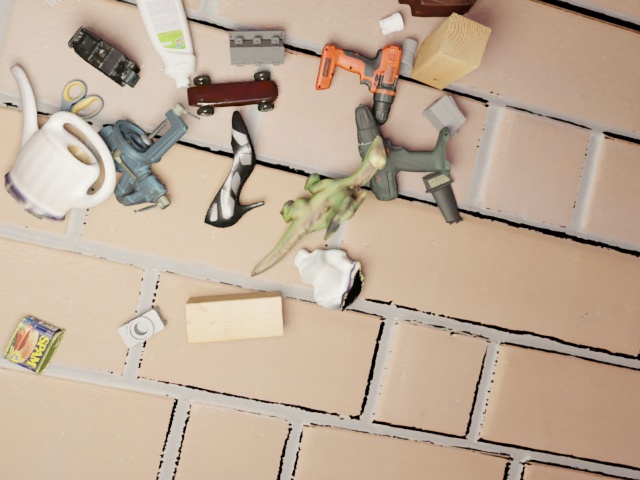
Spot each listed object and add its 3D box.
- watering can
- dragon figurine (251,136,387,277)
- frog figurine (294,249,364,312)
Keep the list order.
[{"bbox_3d":[-0.577,-0.185,1.083,0.349,0.104,0.223,44,100,7],"label":"watering can"},{"bbox_3d":[0.003,-0.056,1.106,0.121,0.243,0.412,40,85,-13],"label":"dragon figurine"},{"bbox_3d":[0.016,0.085,1.191,0.160,0.123,0.136,19,101,28],"label":"frog figurine"}]
